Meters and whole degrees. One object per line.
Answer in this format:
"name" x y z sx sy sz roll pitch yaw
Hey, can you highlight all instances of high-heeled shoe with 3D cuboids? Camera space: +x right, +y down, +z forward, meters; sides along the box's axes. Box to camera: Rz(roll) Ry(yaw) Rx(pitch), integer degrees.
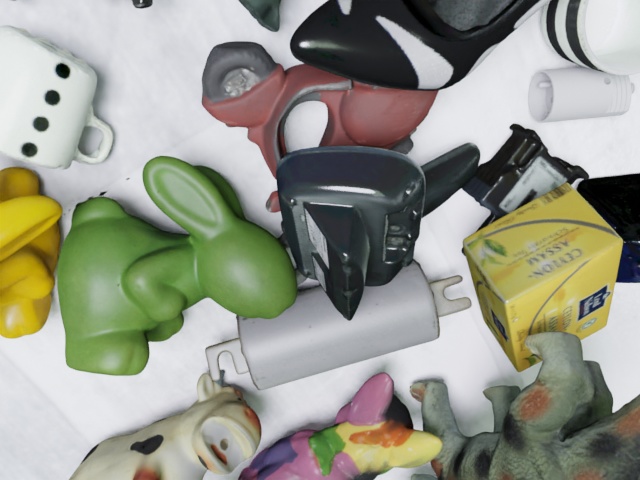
"high-heeled shoe" 0.101 -0.177 0.325 0.249 0.145 0.086 -26 71 -30

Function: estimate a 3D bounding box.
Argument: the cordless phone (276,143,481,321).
"cordless phone" 0.063 -0.038 0.410 0.184 0.089 0.146 -34 153 -15

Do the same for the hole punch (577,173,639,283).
"hole punch" 0.296 0.003 0.478 0.142 0.116 0.092 -3 119 -6

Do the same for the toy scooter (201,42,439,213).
"toy scooter" 0.003 -0.086 0.422 0.184 0.075 0.135 -5 120 -8

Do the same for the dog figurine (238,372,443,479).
"dog figurine" 0.001 0.220 0.491 0.219 0.191 0.108 -44 78 18

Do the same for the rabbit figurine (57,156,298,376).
"rabbit figurine" -0.103 0.017 0.430 0.170 0.121 0.159 -4 91 7

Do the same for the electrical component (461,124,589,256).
"electrical component" 0.169 -0.033 0.478 0.075 0.048 0.119 29 105 -16

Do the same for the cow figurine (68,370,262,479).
"cow figurine" -0.139 0.201 0.502 0.195 0.127 0.085 -25 112 18

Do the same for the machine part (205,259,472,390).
"machine part" 0.016 0.075 0.485 0.243 0.079 0.079 -15 112 0

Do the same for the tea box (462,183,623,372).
"tea box" 0.189 0.041 0.459 0.098 0.068 0.169 -30 142 6

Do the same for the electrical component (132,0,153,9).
"electrical component" -0.145 -0.211 0.361 0.045 0.078 0.102 -16 120 -27

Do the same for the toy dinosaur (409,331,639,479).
"toy dinosaur" 0.170 0.197 0.442 0.131 0.192 0.404 7 152 -11

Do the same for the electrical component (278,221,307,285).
"electrical component" -0.001 -0.001 0.482 0.094 0.021 0.063 -37 111 6

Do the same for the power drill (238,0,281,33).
"power drill" -0.011 -0.263 0.356 0.207 0.086 0.231 -43 113 1

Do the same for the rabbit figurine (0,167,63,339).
"rabbit figurine" -0.248 0.021 0.379 0.122 0.173 0.162 37 107 -15
